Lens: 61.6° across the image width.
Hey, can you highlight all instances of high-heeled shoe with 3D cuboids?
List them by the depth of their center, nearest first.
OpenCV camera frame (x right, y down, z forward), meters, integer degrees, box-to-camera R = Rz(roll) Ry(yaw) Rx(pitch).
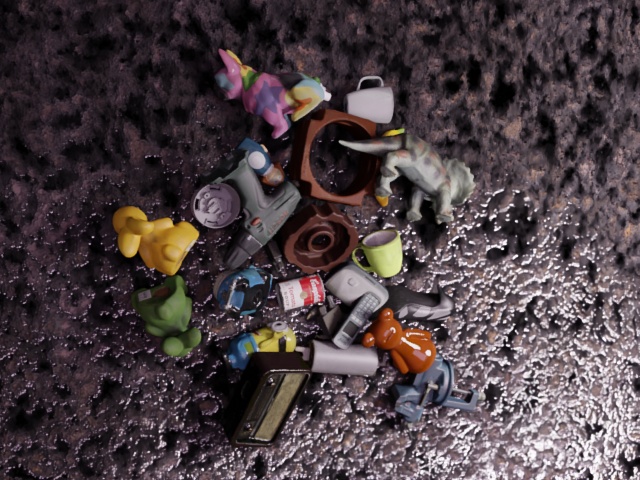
[{"bbox_3d":[0.225,0.184,1.375,0.249,0.086,0.145,-17,135,3],"label":"high-heeled shoe"}]

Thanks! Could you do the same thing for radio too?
[{"bbox_3d":[-0.126,0.364,1.227,0.131,0.073,0.229,14,109,-37],"label":"radio"}]

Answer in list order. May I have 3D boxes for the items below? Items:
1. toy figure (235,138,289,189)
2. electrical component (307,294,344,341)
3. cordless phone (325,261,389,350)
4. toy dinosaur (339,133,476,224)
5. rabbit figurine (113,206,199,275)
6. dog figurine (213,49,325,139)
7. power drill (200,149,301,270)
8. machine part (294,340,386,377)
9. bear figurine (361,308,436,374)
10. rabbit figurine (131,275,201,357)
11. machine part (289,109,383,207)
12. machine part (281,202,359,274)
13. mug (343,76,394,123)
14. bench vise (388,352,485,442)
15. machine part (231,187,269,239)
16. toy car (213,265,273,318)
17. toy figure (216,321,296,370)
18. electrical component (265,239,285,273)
[{"bbox_3d":[-0.125,-0.162,1.209,0.154,0.058,0.064,42,122,-20],"label":"toy figure"},{"bbox_3d":[0.015,0.194,1.309,0.078,0.045,0.102,-42,113,-38],"label":"electrical component"},{"bbox_3d":[0.061,0.155,1.280,0.146,0.089,0.184,38,78,-19],"label":"cordless phone"},{"bbox_3d":[0.219,-0.167,1.233,0.404,0.131,0.192,40,55,-30],"label":"toy dinosaur"},{"bbox_3d":[-0.362,-0.005,1.119,0.173,0.162,0.122,37,98,-1],"label":"rabbit figurine"},{"bbox_3d":[-0.119,-0.334,1.151,0.191,0.108,0.219,-37,104,16],"label":"dog figurine"},{"bbox_3d":[-0.162,-0.072,1.137,0.232,0.086,0.207,-42,119,-11],"label":"power drill"},{"bbox_3d":[0.052,0.289,1.314,0.243,0.079,0.079,10,95,-19],"label":"machine part"},{"bbox_3d":[0.183,0.244,1.307,0.196,0.132,0.120,32,85,-16],"label":"bear figurine"},{"bbox_3d":[-0.311,0.184,1.161,0.121,0.159,0.170,-27,120,-22],"label":"rabbit figurine"},{"bbox_3d":[0.037,-0.185,1.229,0.201,0.087,0.201,9,94,-25],"label":"machine part"},{"bbox_3d":[-0.003,-0.004,1.232,0.179,0.056,0.179,-10,130,-13],"label":"machine part"},{"bbox_3d":[0.109,-0.325,1.248,0.107,0.081,0.109,-5,96,-9],"label":"mug"},{"bbox_3d":[0.309,0.402,1.388,0.241,0.129,0.223,15,91,-11],"label":"bench vise"},{"bbox_3d":[-0.145,-0.047,1.227,0.084,0.039,0.139,45,82,-23],"label":"machine part"},{"bbox_3d":[-0.184,0.112,1.198,0.103,0.161,0.109,21,101,24],"label":"toy car"},{"bbox_3d":[-0.143,0.250,1.246,0.180,0.082,0.089,-23,123,-21],"label":"toy figure"},{"bbox_3d":[-0.108,0.028,1.234,0.021,0.063,0.094,-23,84,-16],"label":"electrical component"}]
